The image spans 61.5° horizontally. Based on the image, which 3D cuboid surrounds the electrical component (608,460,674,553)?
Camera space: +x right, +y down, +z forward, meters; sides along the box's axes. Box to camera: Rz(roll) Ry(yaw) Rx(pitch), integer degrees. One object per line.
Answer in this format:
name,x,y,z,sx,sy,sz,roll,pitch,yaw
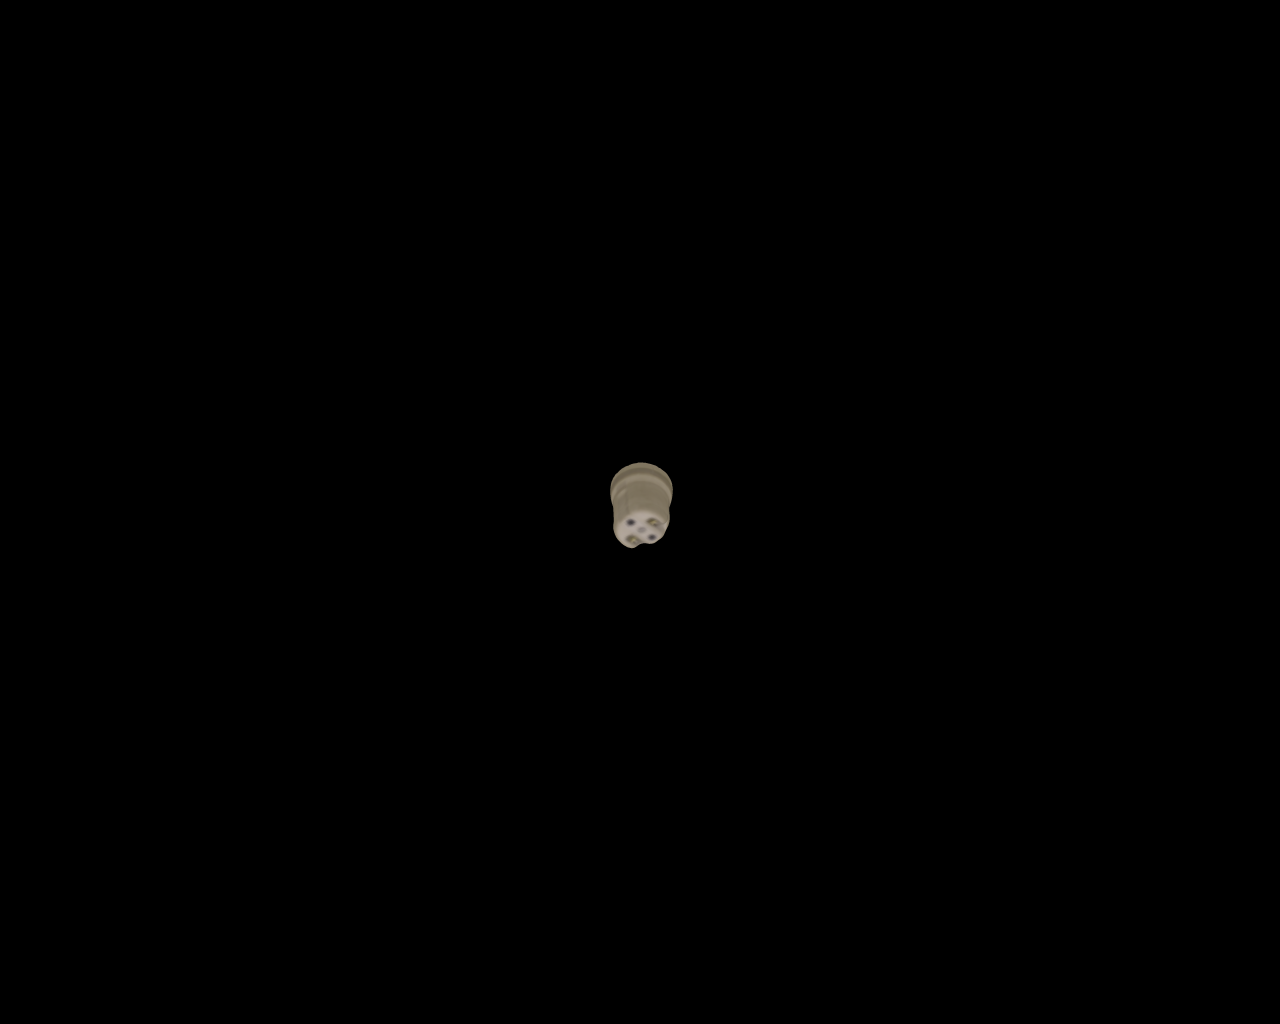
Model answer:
electrical component,0.001,-0.003,0.650,0.040,0.040,0.046,0,36,0
